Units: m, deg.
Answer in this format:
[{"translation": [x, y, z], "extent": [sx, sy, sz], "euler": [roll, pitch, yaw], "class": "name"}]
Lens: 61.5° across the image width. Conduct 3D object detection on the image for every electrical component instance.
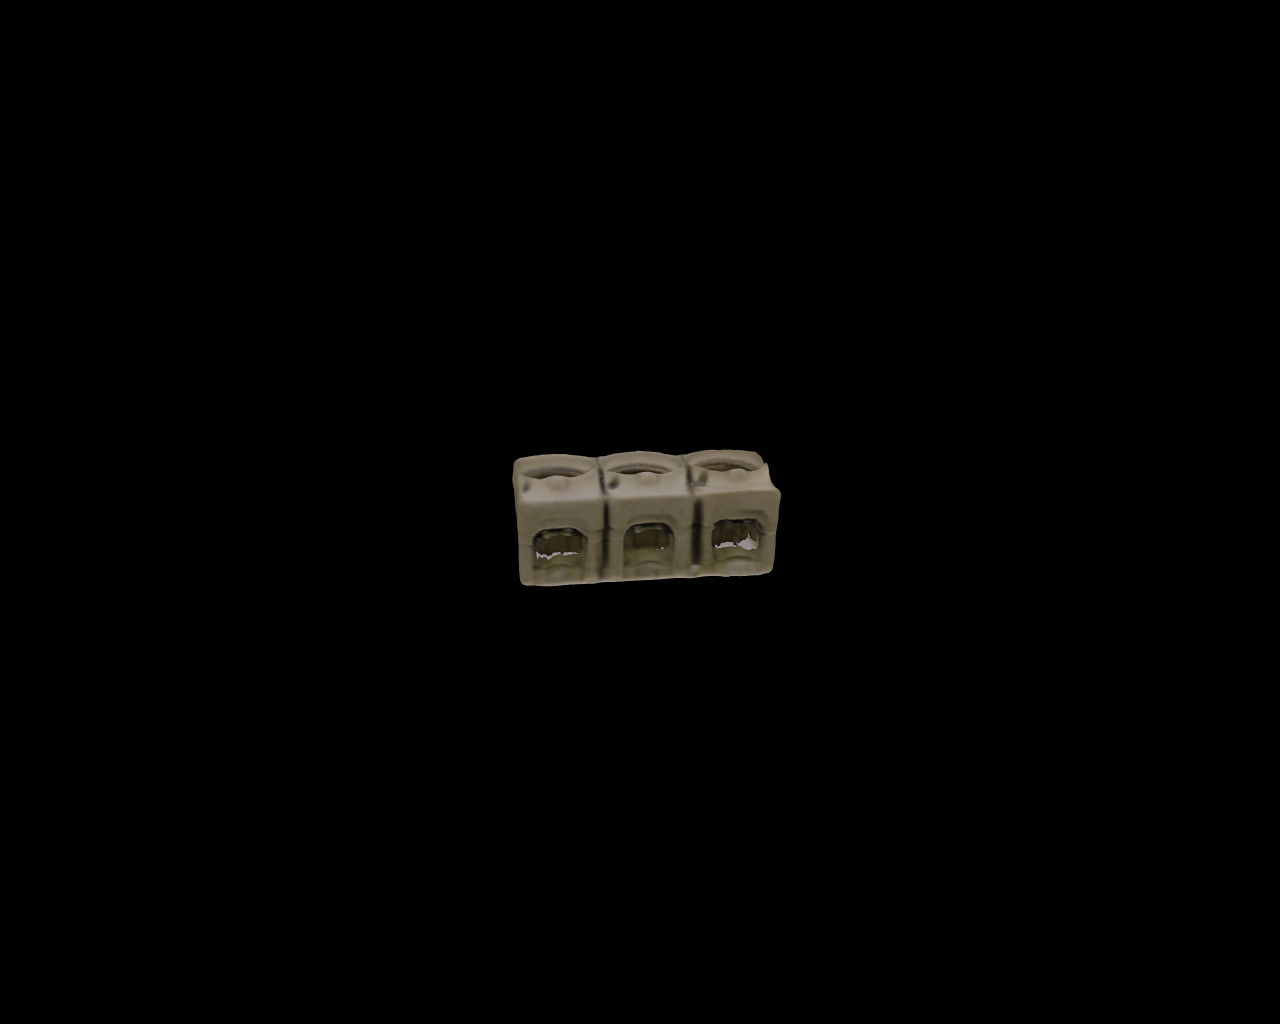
[{"translation": [0.001, -0.003, 0.650], "extent": [0.150, 0.061, 0.089], "euler": [-3, 20, -7], "class": "electrical component"}]
